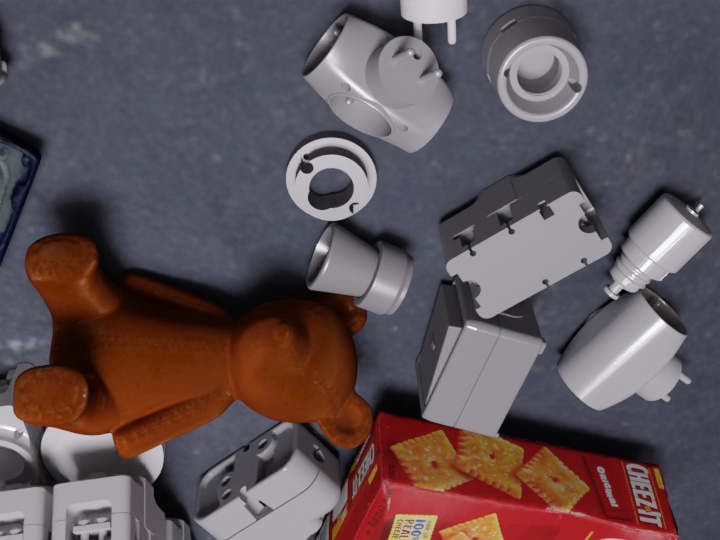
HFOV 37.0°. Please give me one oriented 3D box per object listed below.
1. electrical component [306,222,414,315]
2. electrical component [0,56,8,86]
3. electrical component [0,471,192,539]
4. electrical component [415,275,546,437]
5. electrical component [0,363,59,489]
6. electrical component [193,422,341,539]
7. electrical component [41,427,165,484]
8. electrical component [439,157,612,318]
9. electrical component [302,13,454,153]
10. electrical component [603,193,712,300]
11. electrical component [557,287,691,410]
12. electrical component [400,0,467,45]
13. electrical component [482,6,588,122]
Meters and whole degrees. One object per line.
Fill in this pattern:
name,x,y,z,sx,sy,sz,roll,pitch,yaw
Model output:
electrical component,0.000,0.000,0.673,0.055,0.045,0.045,21,118,-14
electrical component,-0.220,-0.129,0.589,0.048,0.048,0.062,1,114,-3
electrical component,-0.181,0.196,0.735,0.105,0.060,0.186,-8,150,3
electrical component,0.070,0.060,0.702,0.061,0.061,0.096,16,119,-11
electrical component,-0.238,0.117,0.728,0.050,0.055,0.089,-8,121,3
electrical component,-0.062,0.158,0.760,0.095,0.053,0.059,-35,116,17
electrical component,-0.171,0.112,0.730,0.080,0.051,0.080,-1,121,-2
electrical component,0.099,-0.022,0.657,0.089,0.055,0.050,-30,117,15
electrical component,0.018,-0.106,0.594,0.077,0.079,0.044,33,74,-20
electrical component,0.184,-0.012,0.675,0.040,0.040,0.078,32,115,-19
electrical component,0.186,0.061,0.717,0.079,0.044,0.077,34,114,-20
electrical component,0.039,-0.158,0.580,0.077,0.044,0.079,-4,123,1
electrical component,0.099,-0.115,0.606,0.055,0.047,0.055,-1,121,-2
